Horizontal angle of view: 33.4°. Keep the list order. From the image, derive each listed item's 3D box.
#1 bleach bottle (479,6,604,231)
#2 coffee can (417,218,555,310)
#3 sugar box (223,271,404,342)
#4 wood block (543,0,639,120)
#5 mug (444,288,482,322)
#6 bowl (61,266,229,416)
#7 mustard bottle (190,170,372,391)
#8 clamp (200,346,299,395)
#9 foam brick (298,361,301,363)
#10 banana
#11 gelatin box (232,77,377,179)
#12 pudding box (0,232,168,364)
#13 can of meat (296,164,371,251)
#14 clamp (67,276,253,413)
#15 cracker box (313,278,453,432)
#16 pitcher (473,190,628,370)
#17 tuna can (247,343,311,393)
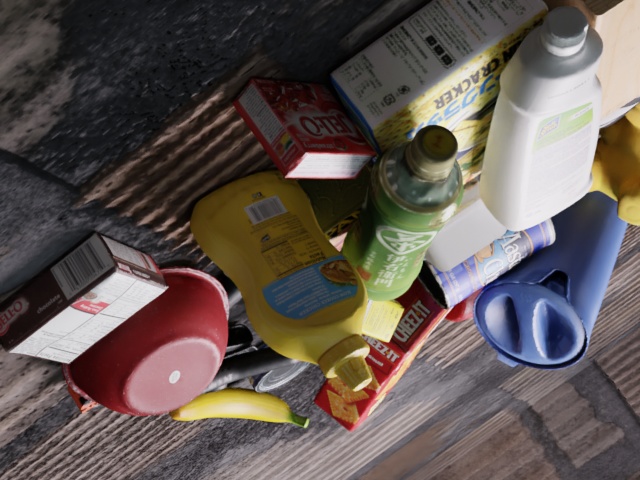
[{"bbox_3d":[0.183,-0.099,0.843,0.102,0.068,0.251,-31,157,-11],"label":"bleach bottle"},{"bbox_3d":[0.168,-0.003,1.162,0.140,0.103,0.103,-32,159,-6],"label":"coffee can"},{"bbox_3d":[-0.003,0.047,0.981,0.176,0.093,0.048,22,91,-56],"label":"sugar box"},{"bbox_3d":[0.225,-0.182,0.871,0.090,0.091,0.206,-34,159,-3],"label":"wood block"},{"bbox_3d":[0.190,0.045,1.332,0.081,0.093,0.117,-17,140,-28],"label":"mug"},{"bbox_3d":[-0.140,0.102,0.936,0.162,0.055,0.162,-22,139,-21],"label":"bowl"},{"bbox_3d":[-0.018,0.036,0.844,0.096,0.192,0.058,-22,156,-31],"label":"mustard bottle"},{"bbox_3d":[-0.113,0.141,1.134,0.171,0.039,0.120,-13,173,-20],"label":"clamp"},{"bbox_3d":[-0.012,0.100,1.193,0.053,0.051,0.078,-44,157,24],"label":"foam brick"},{"bbox_3d":[-0.104,0.191,1.236,0.197,0.037,0.070,10,178,-40],"label":"banana"},{"bbox_3d":[-0.009,-0.080,0.770,0.089,0.073,0.030,-5,144,-52],"label":"gelatin box"},{"bbox_3d":[-0.188,0.049,0.838,0.113,0.039,0.090,-35,160,9],"label":"pudding box"},{"bbox_3d":[0.011,-0.028,0.942,0.102,0.057,0.084,-37,161,7],"label":"can of meat"},{"bbox_3d":[-0.142,0.106,1.033,0.209,0.036,0.164,-31,158,-16],"label":"clamp"},{"bbox_3d":[0.089,0.117,1.285,0.164,0.072,0.214,-45,170,-36],"label":"cracker box"},{"bbox_3d":[0.280,0.033,1.267,0.149,0.145,0.242,-10,-148,40],"label":"pitcher"},{"bbox_3d":[-0.048,0.143,1.256,0.086,0.034,0.086,-29,159,-13],"label":"tuna can"}]
